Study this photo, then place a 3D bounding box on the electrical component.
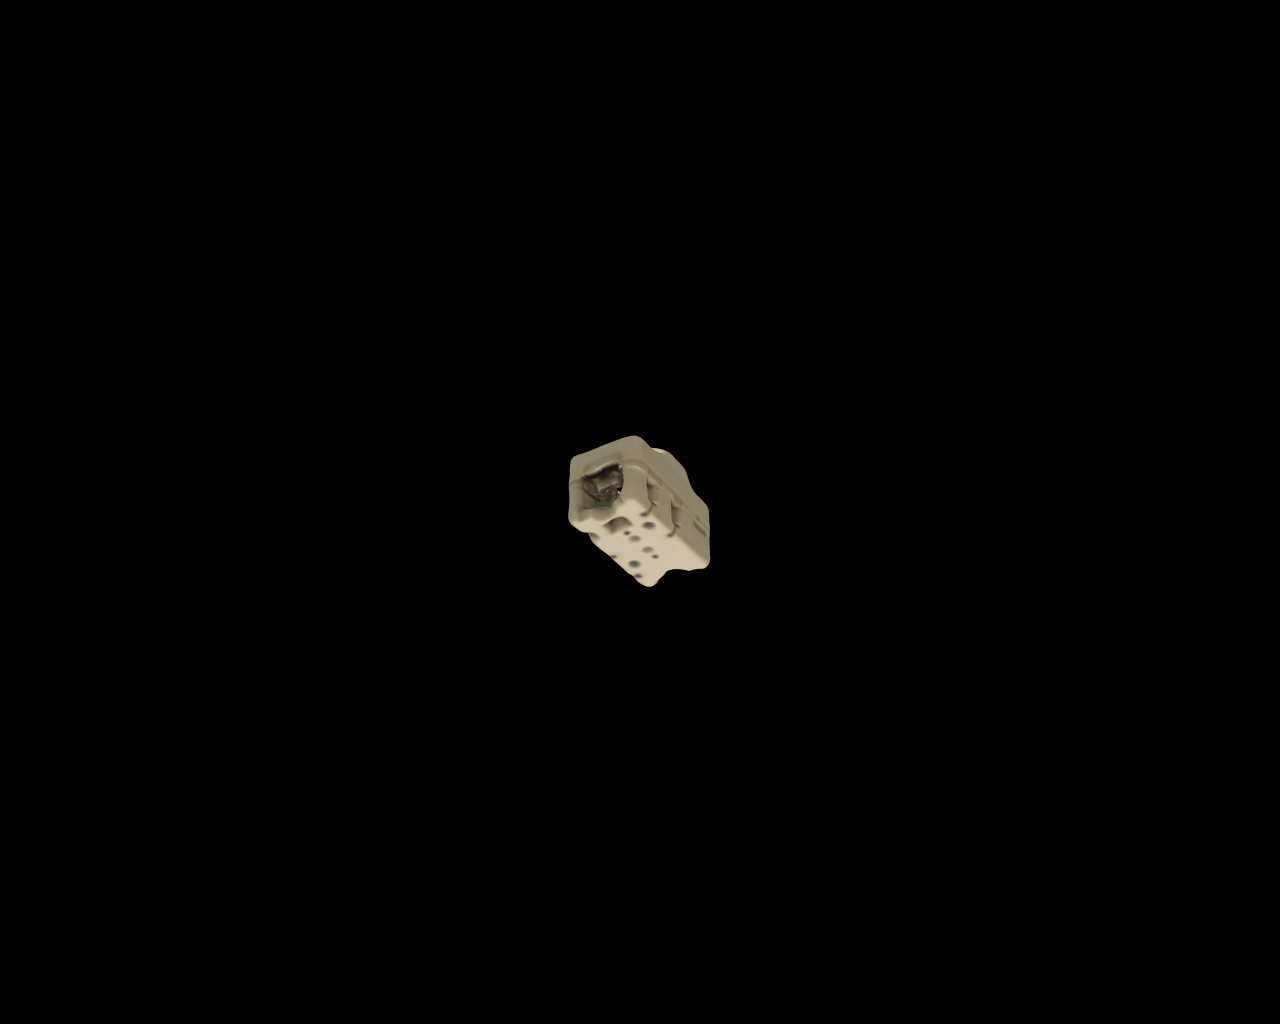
[{"bbox_3d":[0.001,-0.003,0.650,0.050,0.056,0.089,-20,-40,25],"label":"electrical component"}]
